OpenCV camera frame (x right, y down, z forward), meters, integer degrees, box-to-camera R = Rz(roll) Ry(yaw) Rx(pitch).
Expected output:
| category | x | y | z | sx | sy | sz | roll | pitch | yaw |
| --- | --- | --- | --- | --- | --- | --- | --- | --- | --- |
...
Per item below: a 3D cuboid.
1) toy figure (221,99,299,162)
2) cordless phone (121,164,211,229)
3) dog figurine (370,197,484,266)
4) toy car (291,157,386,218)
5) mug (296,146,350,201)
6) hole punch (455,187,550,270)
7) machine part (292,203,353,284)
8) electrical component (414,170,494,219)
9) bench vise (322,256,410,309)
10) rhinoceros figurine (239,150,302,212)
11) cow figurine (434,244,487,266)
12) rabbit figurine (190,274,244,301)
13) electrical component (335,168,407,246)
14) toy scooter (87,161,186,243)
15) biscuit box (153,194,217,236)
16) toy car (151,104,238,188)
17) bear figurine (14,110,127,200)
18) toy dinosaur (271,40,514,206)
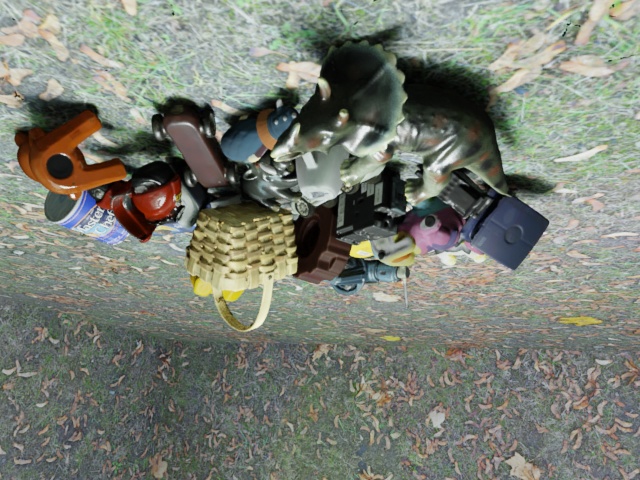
| category | x | y | z | sx | sy | sz | roll | pitch | yaw |
| --- | --- | --- | --- | --- | --- | --- | --- | --- | --- |
| toy figure | -0.078 | -0.153 | 0.754 | 0.155 | 0.058 | 0.064 | -11 | 120 | 42 |
| cordless phone | -0.295 | -0.094 | 0.964 | 0.184 | 0.088 | 0.146 | 16 | 159 | -18 |
| dog figurine | 0.218 | -0.013 | 0.997 | 0.219 | 0.108 | 0.191 | 17 | 133 | -43 |
| toy car | 0.025 | -0.090 | 0.880 | 0.073 | 0.056 | 0.202 | -27 | -179 | -41 |
| mug | 0.001 | -0.117 | 0.768 | 0.081 | 0.107 | 0.109 | -2 | 163 | 16 |
| hole punch | 0.310 | -0.020 | 0.907 | 0.115 | 0.142 | 0.092 | 19 | -159 | -48 |
| machine part | -0.002 | -0.003 | 1.018 | 0.056 | 0.179 | 0.179 | 17 | 158 | -29 |
| electrical component | 0.212 | -0.085 | 0.857 | 0.047 | 0.119 | 0.075 | -52 | 155 | 22 |
| bench vise | 0.087 | 0.081 | 1.280 | 0.224 | 0.128 | 0.240 | 17 | -167 | 38 |
| rhinoceros figurine | -0.077 | -0.110 | 0.875 | 0.112 | 0.073 | 0.190 | 25 | 160 | -17 |
| cow figurine | 0.311 | 0.000 | 1.104 | 0.167 | 0.068 | 0.098 | -9 | 151 | 35 |
| rabbit figurine | -0.222 | 0.033 | 1.243 | 0.122 | 0.173 | 0.162 | 16 | -157 | -27 |
| electrical component | 0.088 | -0.059 | 0.906 | 0.058 | 0.115 | 0.134 | 15 | 161 | -34 |
| toy scooter | -0.294 | -0.056 | 0.902 | 0.184 | 0.075 | 0.135 | -7 | 121 | 27 |
| biscuit box | -0.297 | -0.051 | 1.119 | 0.203 | 0.063 | 0.059 | -5 | 161 | 29 |
| toy car | -0.187 | -0.140 | 0.835 | 0.089 | 0.053 | 0.202 | -6 | 157 | 6 |
| bear figurine | -0.408 | -0.133 | 0.859 | 0.132 | 0.120 | 0.196 | -31 | -154 | -21 |
| toy dinosaur | 0.133 | -0.135 | 0.679 | 0.405 | 0.131 | 0.192 | 5 | 163 | -20 |
